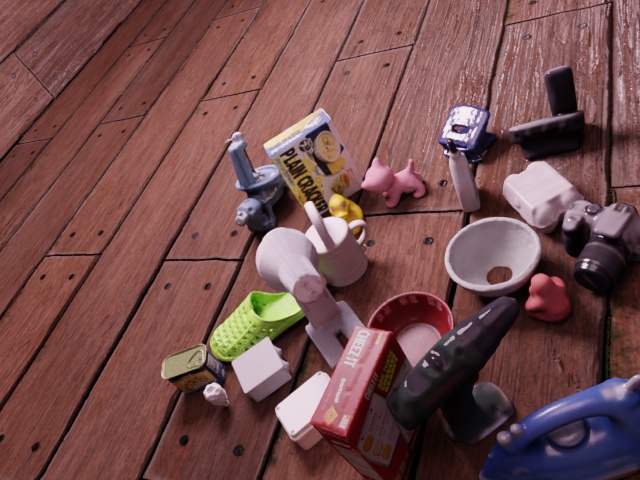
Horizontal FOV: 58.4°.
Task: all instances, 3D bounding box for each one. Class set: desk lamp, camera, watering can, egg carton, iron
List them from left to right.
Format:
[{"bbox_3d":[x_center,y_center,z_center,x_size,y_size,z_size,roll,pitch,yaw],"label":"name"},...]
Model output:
[{"bbox_3d":[-0.016,0.099,1.073,0.118,0.214,0.202,-37,41,-5],"label":"desk lamp"},{"bbox_3d":[0.011,0.006,1.160,0.173,0.195,0.100,-42,42,-11],"label":"watering can"},{"bbox_3d":[0.420,-0.084,1.090,0.107,0.070,0.150,-30,41,3],"label":"egg carton"},{"bbox_3d":[0.322,0.257,0.768,0.258,0.142,0.118,-25,42,9],"label":"iron"},{"bbox_3d":[0.462,0.007,0.952,0.142,0.101,0.137,22,65,43],"label":"camera"}]

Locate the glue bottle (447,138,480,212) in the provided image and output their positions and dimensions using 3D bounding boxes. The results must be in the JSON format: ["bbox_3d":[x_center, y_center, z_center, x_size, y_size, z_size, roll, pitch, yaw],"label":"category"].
[{"bbox_3d":[0.282,-0.137,1.147,0.037,0.174,0.078,-13,45,21],"label":"glue bottle"}]

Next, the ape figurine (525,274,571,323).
[{"bbox_3d":[0.370,0.088,0.938,0.078,0.092,0.076,-29,41,4],"label":"ape figurine"}]

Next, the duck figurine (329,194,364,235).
[{"bbox_3d":[0.050,-0.068,1.290,0.077,0.086,0.104,-22,42,12],"label":"duck figurine"}]

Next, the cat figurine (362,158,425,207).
[{"bbox_3d":[0.157,-0.136,1.265,0.127,0.118,0.067,-22,42,12],"label":"cat figurine"}]

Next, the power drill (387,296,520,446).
[{"bbox_3d":[0.212,0.205,0.834,0.230,0.209,0.075,-37,41,-5],"label":"power drill"}]

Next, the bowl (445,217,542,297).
[{"bbox_3d":[0.314,0.043,1.029,0.167,0.075,0.167,-17,44,17],"label":"bowl"}]

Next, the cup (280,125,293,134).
[{"bbox_3d":[-0.053,-0.236,1.507,0.091,0.095,0.117,-28,41,5],"label":"cup"}]

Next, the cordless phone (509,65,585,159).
[{"bbox_3d":[0.451,-0.265,1.157,0.147,0.186,0.094,-14,45,20],"label":"cordless phone"}]

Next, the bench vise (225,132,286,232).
[{"bbox_3d":[-0.159,-0.140,1.385,0.121,0.220,0.207,-18,43,16],"label":"bench vise"}]

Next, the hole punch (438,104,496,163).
[{"bbox_3d":[0.325,-0.239,1.280,0.108,0.091,0.101,24,66,44],"label":"hole punch"}]
